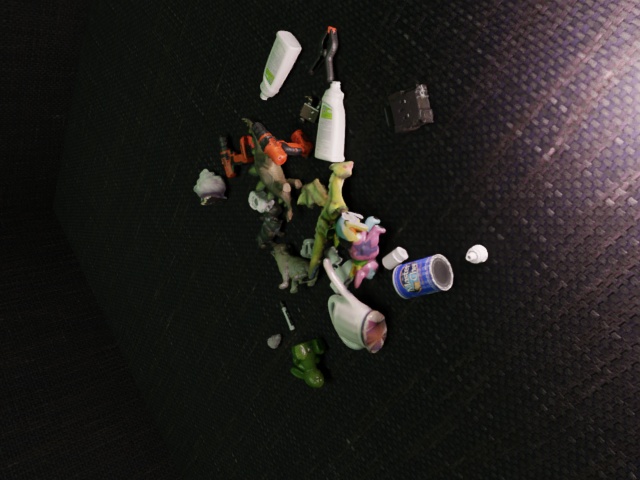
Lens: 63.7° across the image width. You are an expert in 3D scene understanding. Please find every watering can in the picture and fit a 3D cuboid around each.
[{"bbox_3d":[0.104,0.232,1.678,0.226,0.105,0.341,18,130,44],"label":"watering can"}]

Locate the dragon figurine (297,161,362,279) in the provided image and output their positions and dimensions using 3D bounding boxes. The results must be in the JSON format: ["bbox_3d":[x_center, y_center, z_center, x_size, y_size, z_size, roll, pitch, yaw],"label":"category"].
[{"bbox_3d":[0.005,-0.087,1.737,0.403,0.122,0.247,-55,52,26],"label":"dragon figurine"}]

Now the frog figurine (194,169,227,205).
[{"bbox_3d":[-0.473,-0.242,2.206,0.137,0.121,0.161,-19,73,13],"label":"frog figurine"}]
